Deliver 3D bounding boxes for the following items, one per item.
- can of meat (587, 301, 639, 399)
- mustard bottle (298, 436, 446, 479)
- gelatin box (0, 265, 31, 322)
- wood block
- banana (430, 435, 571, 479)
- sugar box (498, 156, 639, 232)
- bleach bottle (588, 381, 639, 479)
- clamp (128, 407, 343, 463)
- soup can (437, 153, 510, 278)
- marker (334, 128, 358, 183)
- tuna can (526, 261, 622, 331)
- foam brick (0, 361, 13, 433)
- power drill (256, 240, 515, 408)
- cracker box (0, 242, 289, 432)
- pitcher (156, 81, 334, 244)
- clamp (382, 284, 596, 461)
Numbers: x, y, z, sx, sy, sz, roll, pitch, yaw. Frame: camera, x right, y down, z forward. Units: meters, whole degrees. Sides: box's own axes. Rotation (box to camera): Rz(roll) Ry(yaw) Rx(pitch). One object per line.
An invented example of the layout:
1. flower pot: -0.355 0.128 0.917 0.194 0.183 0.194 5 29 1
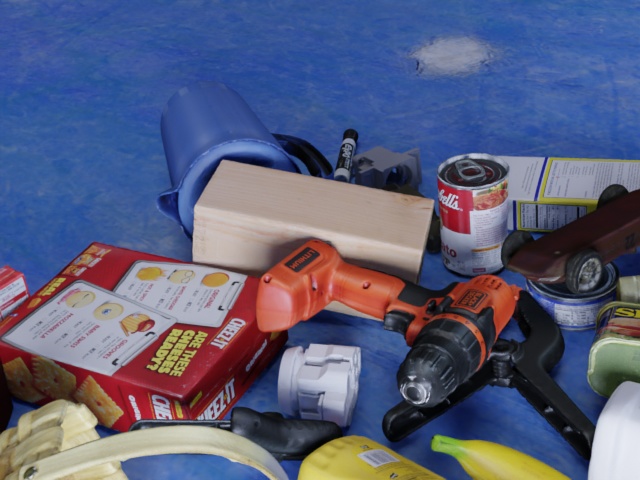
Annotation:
1. can of meat: 0.263 0.091 0.837 0.102 0.057 0.083 6 17 20
2. mustard bottle: 0.081 0.194 0.715 0.192 0.058 0.096 21 9 36
3. gelatin box: -0.293 0.078 0.960 0.030 0.089 0.073 17 39 35
4. wood block: -0.007 0.002 0.991 0.206 0.090 0.090 11 35 7
5. banana: 0.165 0.189 0.725 0.198 0.037 0.069 29 22 36
6. sugar box: 0.252 -0.046 1.093 0.176 0.048 0.093 2 33 21
7. bleach bottle: 0.317 0.162 0.717 0.251 0.068 0.102 12 17 25
8. clamp: -0.037 0.141 0.764 0.171 0.039 0.120 9 -13 -38
9. soup can: 0.148 -0.023 1.022 0.068 0.102 0.068 -5 32 3
10. marker: 0.031 -0.097 1.245 0.020 0.020 0.121 -1 32 9
11. tuna can: 0.228 0.044 0.963 0.086 0.034 0.086 -5 32 3
12. foam brick: -0.295 0.129 0.891 0.053 0.078 0.051 -5 30 3
13. power drill: 0.046 0.063 0.853 0.188 0.057 0.184 15 24 23
14. cracker box: -0.159 0.088 0.937 0.214 0.072 0.164 12 37 26
15. pitcher: -0.096 -0.088 1.163 0.145 0.149 0.243 -47 29 10
16. clamp: 0.140 0.105 0.879 0.164 0.036 0.210 -1 30 10
